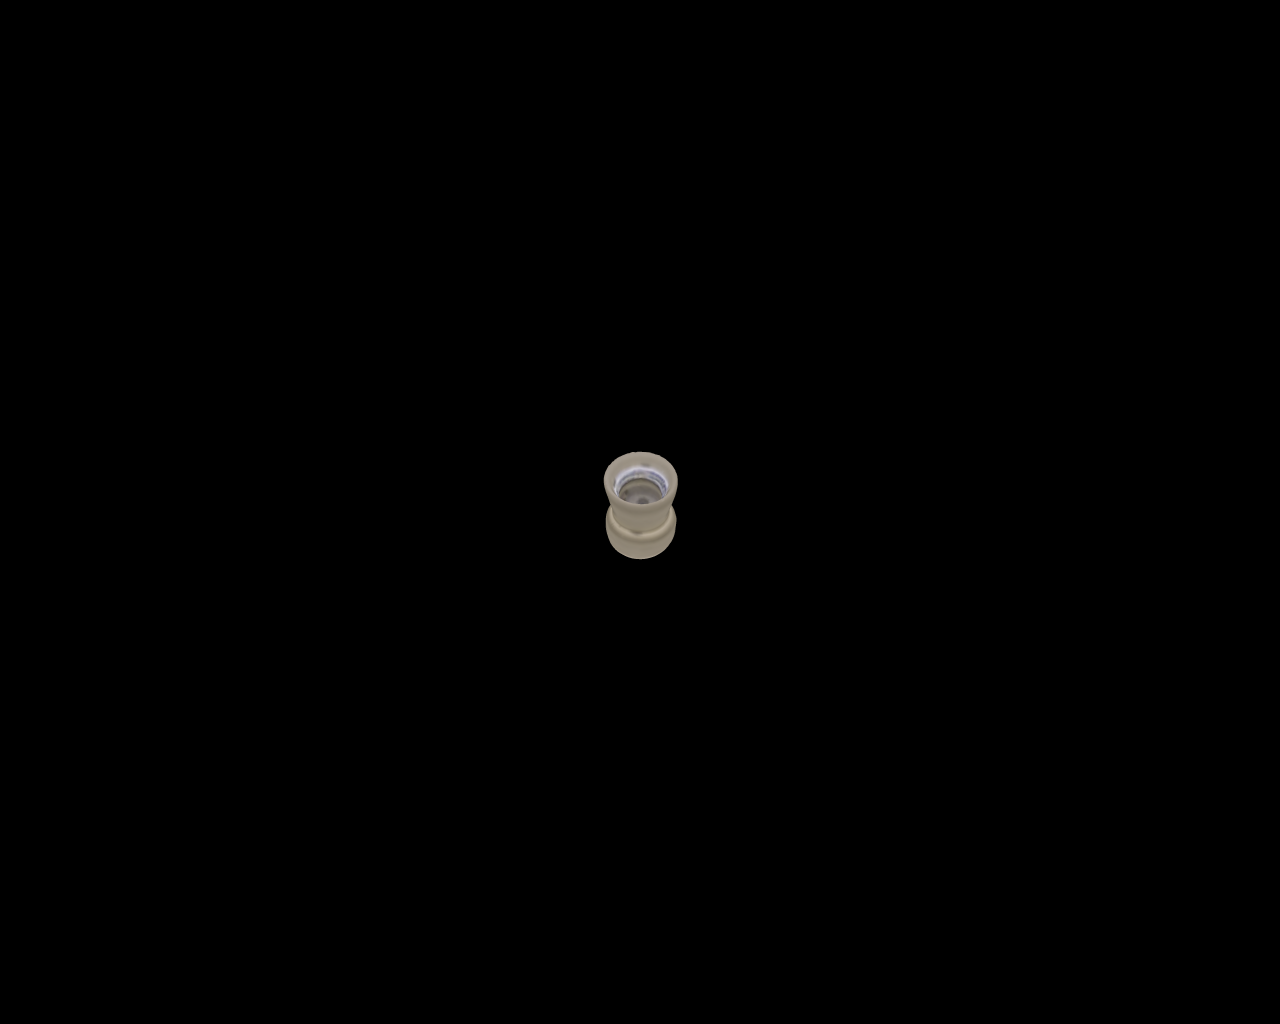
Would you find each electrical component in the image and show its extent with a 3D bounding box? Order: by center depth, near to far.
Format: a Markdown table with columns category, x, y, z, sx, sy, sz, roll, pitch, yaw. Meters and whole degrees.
| category | x | y | z | sx | sy | sz | roll | pitch | yaw |
| --- | --- | --- | --- | --- | --- | --- | --- | --- | --- |
| electrical component | 0.001 | -0.003 | 0.650 | 0.045 | 0.045 | 0.055 | 0 | -40 | 0 |
